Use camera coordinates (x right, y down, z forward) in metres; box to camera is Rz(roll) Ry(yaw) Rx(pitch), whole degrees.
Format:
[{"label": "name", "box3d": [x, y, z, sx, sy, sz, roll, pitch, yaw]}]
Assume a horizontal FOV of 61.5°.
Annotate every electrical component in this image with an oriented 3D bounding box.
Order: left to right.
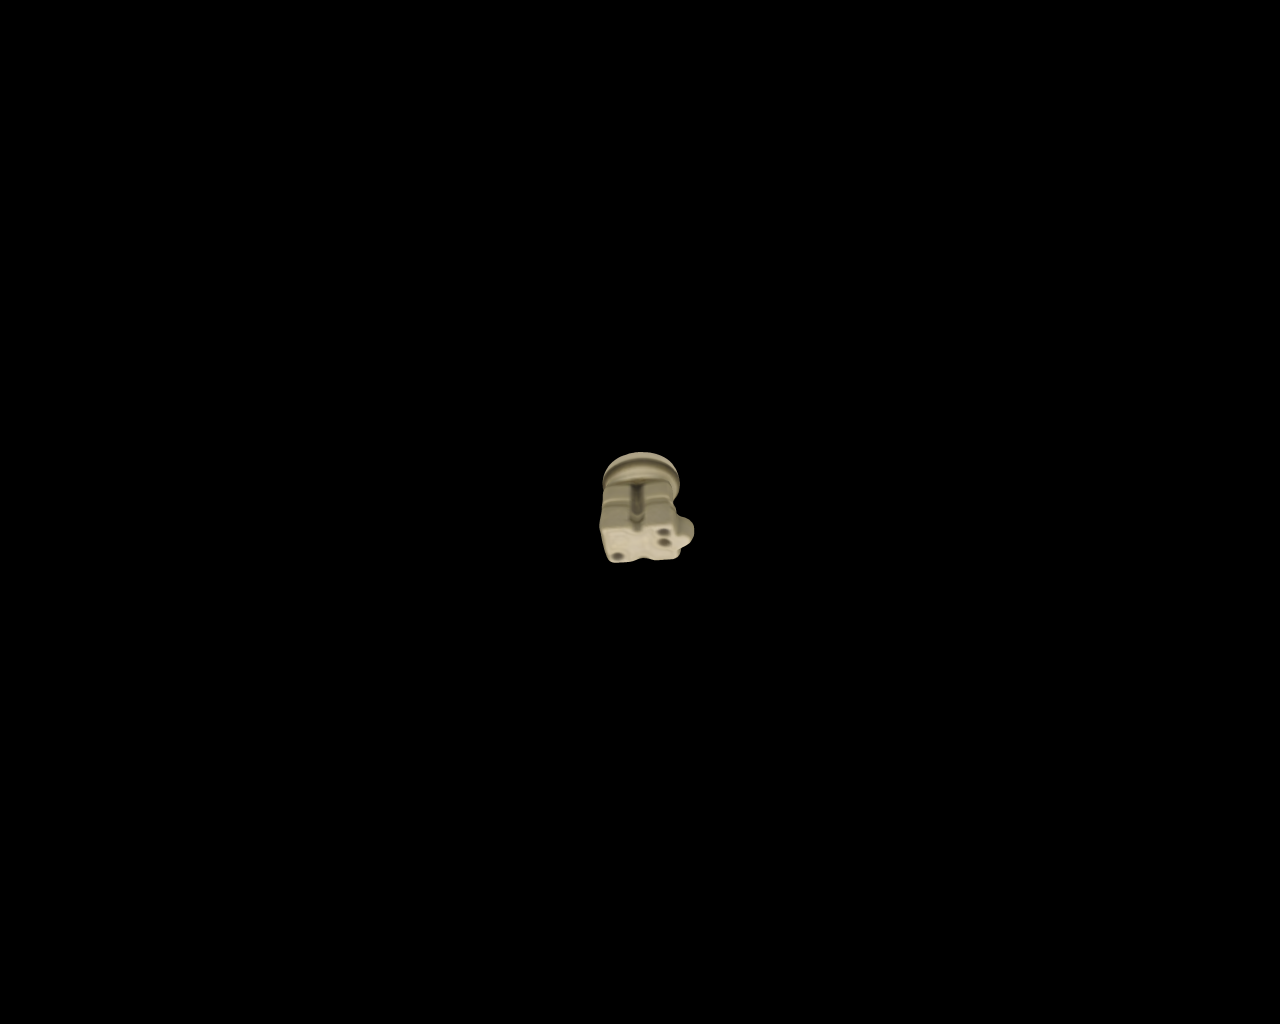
[{"label": "electrical component", "box3d": [0.001, -0.003, 0.650, 0.066, 0.055, 0.048, -4, -39, 5]}]
